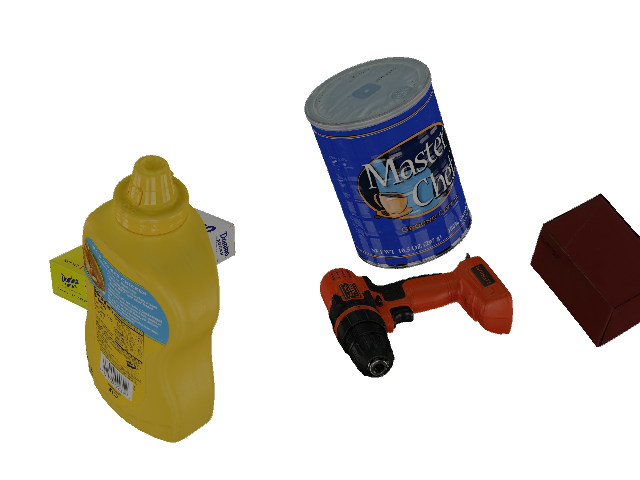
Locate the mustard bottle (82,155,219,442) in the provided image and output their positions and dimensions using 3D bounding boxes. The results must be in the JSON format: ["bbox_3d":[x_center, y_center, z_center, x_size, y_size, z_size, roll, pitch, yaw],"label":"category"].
[{"bbox_3d":[-0.100,0.029,0.627,0.058,0.192,0.096,-30,55,-33],"label":"mustard bottle"}]

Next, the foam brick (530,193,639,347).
[{"bbox_3d":[0.187,0.019,0.713,0.051,0.078,0.053,-25,-29,-15],"label":"foam brick"}]

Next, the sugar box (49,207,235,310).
[{"bbox_3d":[-0.179,0.017,1.095,0.093,0.048,0.175,20,36,31],"label":"sugar box"}]

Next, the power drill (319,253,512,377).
[{"bbox_3d":[0.103,0.076,1.129,0.187,0.057,0.184,-6,28,-11],"label":"power drill"}]

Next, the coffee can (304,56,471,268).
[{"bbox_3d":[0.057,-0.063,0.869,0.103,0.140,0.103,-15,32,10],"label":"coffee can"}]
